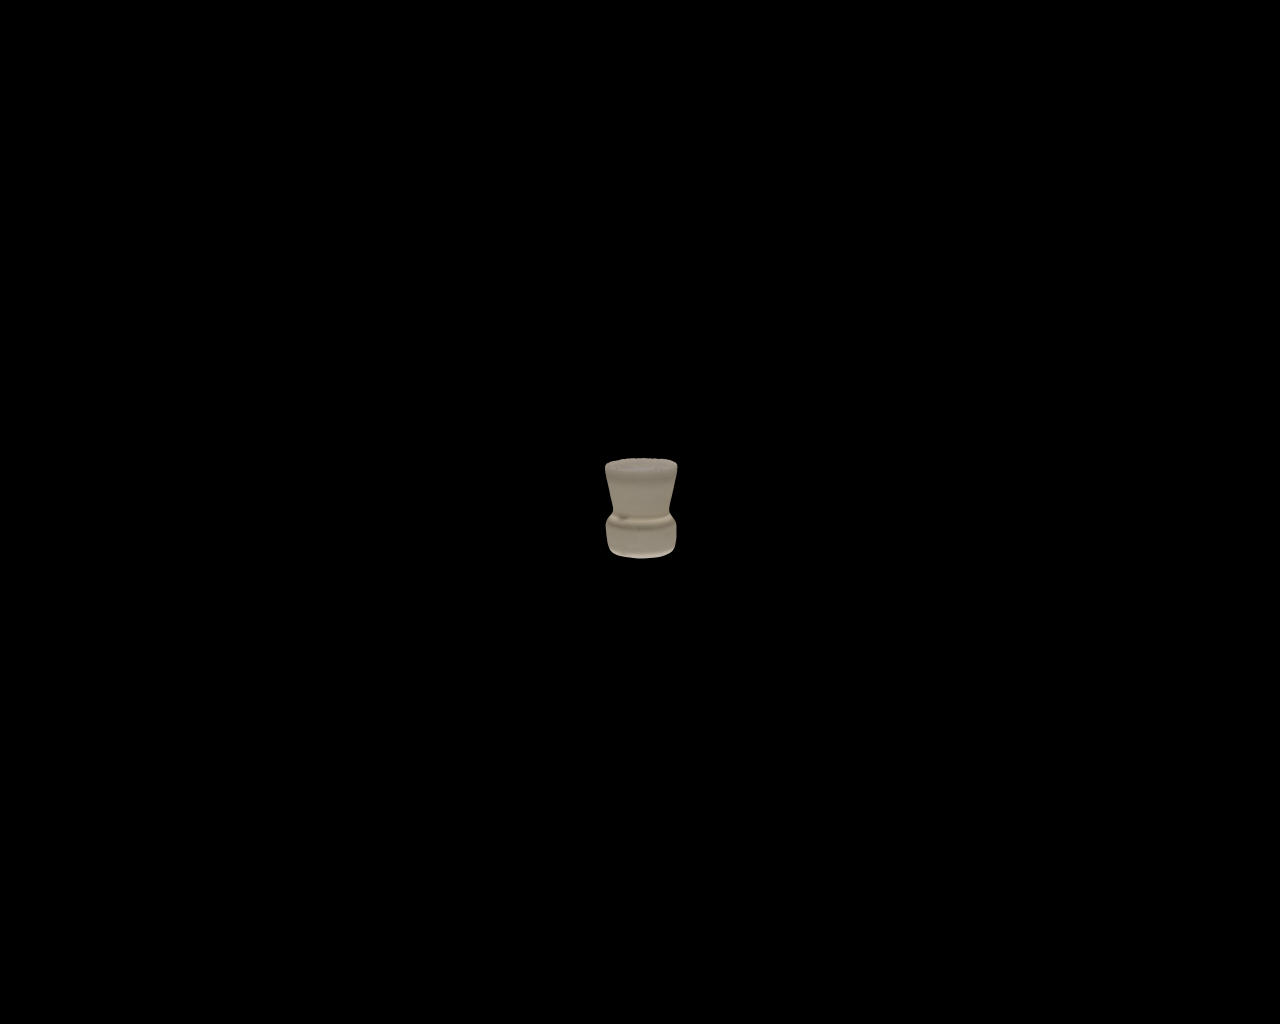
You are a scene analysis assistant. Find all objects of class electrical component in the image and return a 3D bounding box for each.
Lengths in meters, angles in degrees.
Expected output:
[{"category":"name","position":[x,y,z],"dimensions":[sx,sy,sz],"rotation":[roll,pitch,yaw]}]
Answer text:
[{"category":"electrical component","position":[0.001,-0.003,0.650],"dimensions":[0.045,0.055,0.045],"rotation":[0,13,0]}]
